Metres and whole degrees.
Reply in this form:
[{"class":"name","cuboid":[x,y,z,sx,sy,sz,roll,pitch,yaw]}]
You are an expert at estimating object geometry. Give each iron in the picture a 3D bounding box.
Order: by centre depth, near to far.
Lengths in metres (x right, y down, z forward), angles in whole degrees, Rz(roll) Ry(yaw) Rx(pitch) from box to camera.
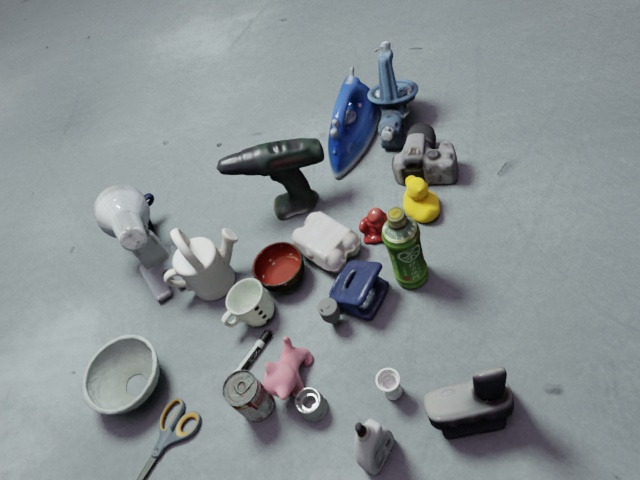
[{"class":"iron","cuboid":[0.063,-0.289,1.386,0.118,0.142,0.258,6,59,21]}]

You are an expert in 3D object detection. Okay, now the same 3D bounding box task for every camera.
[{"class":"camera","cuboid":[0.240,-0.204,1.297,0.143,0.101,0.137,1,57,18]}]

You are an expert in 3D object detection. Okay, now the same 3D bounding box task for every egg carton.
[{"class":"egg carton","cuboid":[0.011,0.004,1.246,0.149,0.069,0.107,31,70,32]}]

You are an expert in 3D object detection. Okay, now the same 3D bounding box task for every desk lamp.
[{"class":"desk lamp","cuboid":[-0.400,0.000,1.289,0.118,0.214,0.202,-35,54,-8]}]

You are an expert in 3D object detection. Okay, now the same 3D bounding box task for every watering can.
[{"class":"watering can","cuboid":[-0.258,0.038,1.230,0.100,0.194,0.173,30,70,32]}]

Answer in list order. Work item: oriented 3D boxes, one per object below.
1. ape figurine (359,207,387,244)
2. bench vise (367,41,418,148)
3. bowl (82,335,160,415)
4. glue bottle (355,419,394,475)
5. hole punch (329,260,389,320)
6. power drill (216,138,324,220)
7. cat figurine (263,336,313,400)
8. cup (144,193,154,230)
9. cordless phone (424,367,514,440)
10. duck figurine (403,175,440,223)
[{"class":"ape figurine","cuboid":[0.122,-0.036,1.225,0.076,0.092,0.077,-43,55,-13]},{"class":"bench vise","cuboid":[0.174,-0.334,1.332,0.121,0.220,0.207,-15,54,7]},{"class":"bowl","cuboid":[-0.396,0.285,1.179,0.167,0.075,0.167,-8,55,12]},{"class":"glue bottle","cuboid":[0.081,0.329,0.938,0.037,0.173,0.078,22,66,29]},{"class":"hole punch","cuboid":[0.072,0.094,1.152,0.100,0.091,0.109,17,64,27]},{"class":"power drill","cuboid":[-0.091,-0.141,1.291,0.229,0.209,0.075,-20,53,4]},{"class":"cat figurine","cuboid":[-0.068,0.245,1.077,0.067,0.118,0.128,1,57,18]},{"class":"cup","cuboid":[-0.444,-0.055,1.414,0.118,0.095,0.091,-44,55,-14]},{"class":"cordless phone","cuboid":[0.240,0.250,0.934,0.147,0.185,0.094,-18,53,5]},{"class":"duck figurine","cuboid":[0.216,-0.095,1.240,0.077,0.086,0.104,-25,53,0]}]
